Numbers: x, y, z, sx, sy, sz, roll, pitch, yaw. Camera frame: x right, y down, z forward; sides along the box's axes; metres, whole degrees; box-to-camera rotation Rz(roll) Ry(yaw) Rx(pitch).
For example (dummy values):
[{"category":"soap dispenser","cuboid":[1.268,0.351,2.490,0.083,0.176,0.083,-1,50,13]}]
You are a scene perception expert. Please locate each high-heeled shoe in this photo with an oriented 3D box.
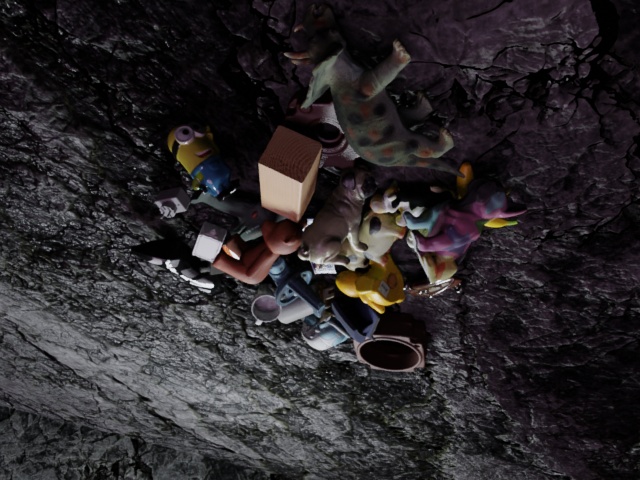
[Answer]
[{"category":"high-heeled shoe","cuboid":[-0.387,0.080,1.453,0.249,0.086,0.145,10,128,-18]}]

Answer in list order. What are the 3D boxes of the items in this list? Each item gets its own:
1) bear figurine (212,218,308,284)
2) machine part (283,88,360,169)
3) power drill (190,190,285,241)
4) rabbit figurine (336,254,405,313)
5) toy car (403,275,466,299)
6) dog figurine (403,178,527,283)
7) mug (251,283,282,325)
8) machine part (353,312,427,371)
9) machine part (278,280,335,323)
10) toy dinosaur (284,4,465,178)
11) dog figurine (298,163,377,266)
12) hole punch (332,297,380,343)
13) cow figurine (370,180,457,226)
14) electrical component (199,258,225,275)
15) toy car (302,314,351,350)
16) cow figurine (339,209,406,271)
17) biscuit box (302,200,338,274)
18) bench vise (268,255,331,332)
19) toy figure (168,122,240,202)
[{"category":"bear figurine","cuboid":[-0.126,0.008,1.178,0.132,0.120,0.196,36,125,-8]},{"category":"machine part","cuboid":[0.016,-0.211,1.031,0.179,0.056,0.179,8,141,7]},{"category":"power drill","cuboid":[-0.175,-0.091,1.220,0.207,0.086,0.232,25,142,-24]},{"category":"rabbit figurine","cuboid":[0.123,0.107,1.349,0.173,0.122,0.162,-5,148,42]},{"category":"toy car","cuboid":[0.268,0.110,1.285,0.089,0.053,0.202,21,165,-14]},{"category":"dog figurine","cuboid":[0.290,-0.026,1.057,0.219,0.109,0.191,-21,127,8]},{"category":"mug","cuboid":[-0.148,0.173,1.475,0.081,0.107,0.109,17,111,-9]},{"category":"machine part","cuboid":[0.203,0.296,1.543,0.201,0.087,0.201,1,137,16]},{"category":"machine part","cuboid":[-0.046,0.172,1.479,0.079,0.079,0.243,39,135,-26]},{"category":"toy dinosaur","cuboid":[0.098,-0.208,0.918,0.192,0.131,0.404,-27,120,16]},{"category":"dog figurine","cuboid":[0.030,-0.057,1.095,0.121,0.172,0.190,24,128,28]},{"category":"hole punch","cuboid":[0.087,0.210,1.428,0.142,0.092,0.115,48,147,30]},{"category":"cow figurine","cuboid":[0.193,-0.080,1.119,0.167,0.068,0.098,12,134,-4]},{"category":"electrical component","cuboid":[-0.275,0.059,1.432,0.094,0.021,0.063,-6,117,-29]},{"category":"toy car","cuboid":[-0.001,0.250,1.503,0.109,0.103,0.162,46,166,-35]},{"category":"cow figurine","cuboid":[0.105,0.001,1.225,0.127,0.085,0.194,28,133,-1]},{"category":"biscuit box","cuboid":[-0.003,-0.004,1.272,0.059,0.063,0.202,-2,138,16]},{"category":"bench vise","cuboid":[-0.063,0.108,1.341,0.241,0.129,0.223,42,155,23]},{"category":"toy figure","cuboid":[-0.245,-0.159,1.108,0.089,0.082,0.180,-33,95,30]}]
